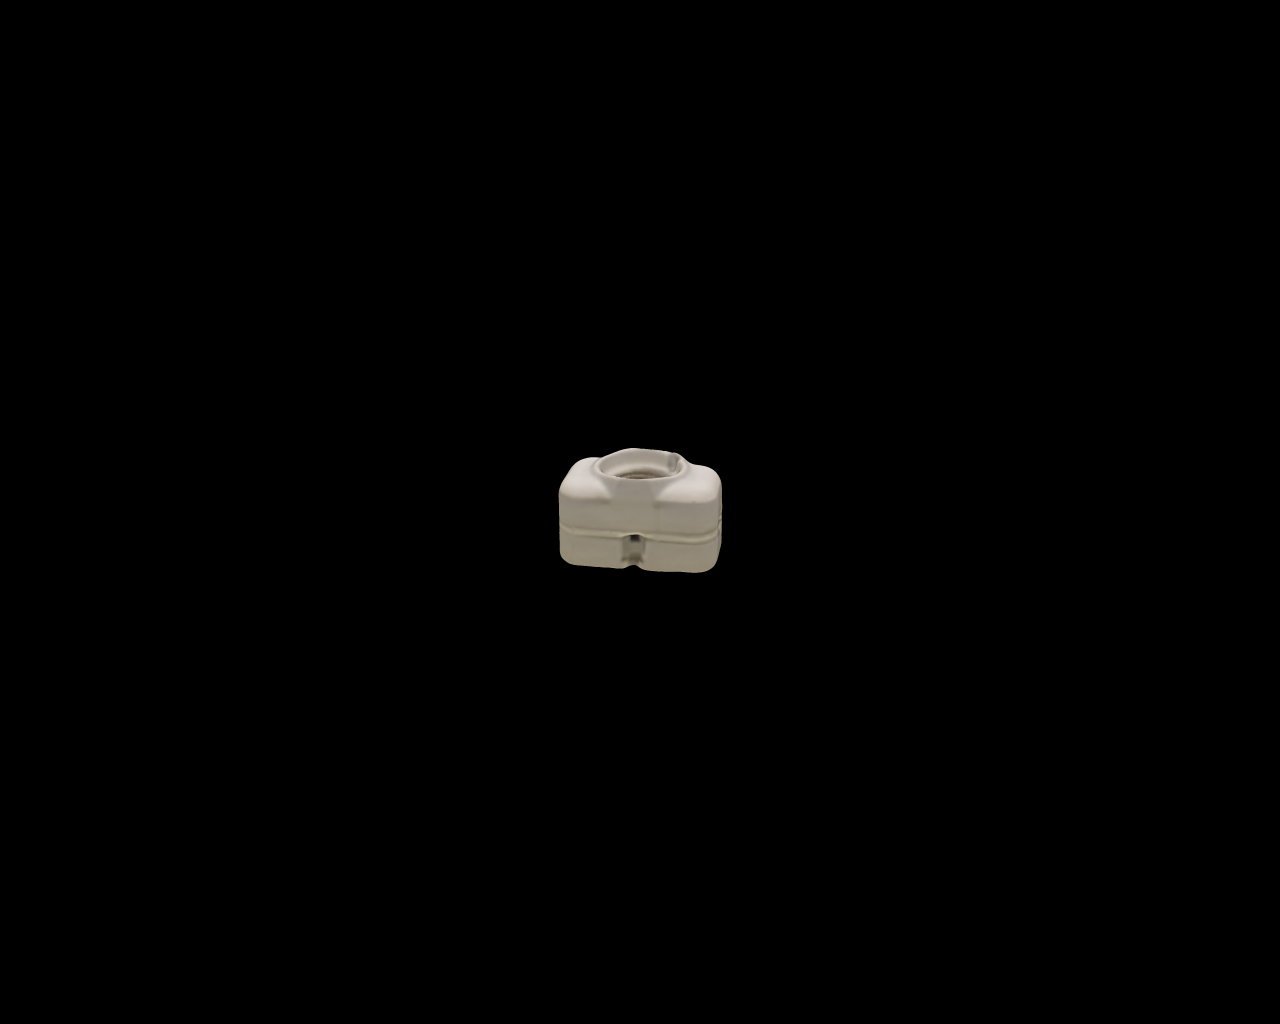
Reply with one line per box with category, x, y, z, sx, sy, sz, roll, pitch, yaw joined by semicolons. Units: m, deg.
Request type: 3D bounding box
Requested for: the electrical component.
electrical component;0.001;-0.003;0.650;0.095;0.059;0.054;4;24;9
